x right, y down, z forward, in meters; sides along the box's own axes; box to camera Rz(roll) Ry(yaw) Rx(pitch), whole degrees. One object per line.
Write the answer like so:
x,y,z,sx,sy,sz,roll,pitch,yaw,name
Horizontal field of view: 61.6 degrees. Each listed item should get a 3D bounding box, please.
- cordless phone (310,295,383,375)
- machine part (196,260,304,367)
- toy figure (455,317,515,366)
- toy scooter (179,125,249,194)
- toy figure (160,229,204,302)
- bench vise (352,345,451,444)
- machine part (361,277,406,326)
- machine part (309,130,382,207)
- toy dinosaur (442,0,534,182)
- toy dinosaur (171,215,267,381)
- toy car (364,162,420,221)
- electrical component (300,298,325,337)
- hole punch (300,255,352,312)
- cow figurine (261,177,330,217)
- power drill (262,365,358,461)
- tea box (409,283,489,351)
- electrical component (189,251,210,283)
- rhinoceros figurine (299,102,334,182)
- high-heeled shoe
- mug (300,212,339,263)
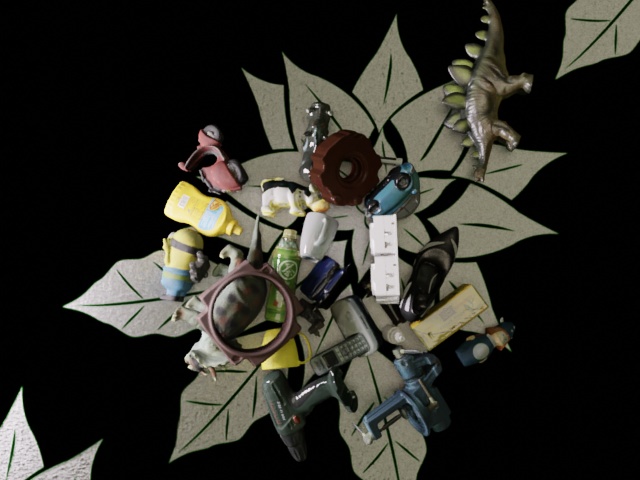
0.043,0.226,1.273,0.184,0.088,0.146,-30,85,8,cordless phone
-0.153,0.161,1.188,0.201,0.087,0.201,-38,94,-13,machine part
0.394,0.241,1.258,0.154,0.058,0.064,-31,123,0,toy figure
-0.269,-0.181,1.322,0.135,0.075,0.184,-32,82,1,toy scooter
-0.335,0.062,1.309,0.089,0.082,0.180,7,85,5,toy figure
0.187,0.366,1.222,0.241,0.129,0.223,-31,104,-16,bench vise
0.163,0.141,1.290,0.084,0.039,0.139,-34,83,-7,machine part
0.062,-0.166,1.254,0.179,0.056,0.179,-8,108,-27,machine part
0.396,-0.363,1.273,0.199,0.105,0.471,11,83,8,toy dinosaur
-0.204,0.150,1.276,0.192,0.131,0.405,37,87,-1,toy dinosaur
0.183,-0.099,1.272,0.103,0.109,0.161,41,99,-12,toy car
-0.024,0.183,1.268,0.078,0.102,0.045,37,97,-35,electrical component
0.008,0.095,1.267,0.092,0.115,0.142,40,87,13,hole punch
-0.060,-0.106,1.308,0.167,0.068,0.098,-2,81,3,cow figurine
-0.018,0.390,1.248,0.207,0.086,0.232,-25,98,22,power drill
0.296,0.176,1.247,0.169,0.098,0.068,-38,86,0,tea box
-0.289,0.071,1.289,0.021,0.093,0.063,17,52,12,electrical component
-0.012,-0.233,1.289,0.073,0.112,0.190,10,95,7,rhinoceros figurine
0.258,0.073,1.232,0.086,0.145,0.248,28,91,4,high-heeled shoe
-0.003,-0.004,1.265,0.081,0.109,0.107,22,75,-18,mug
